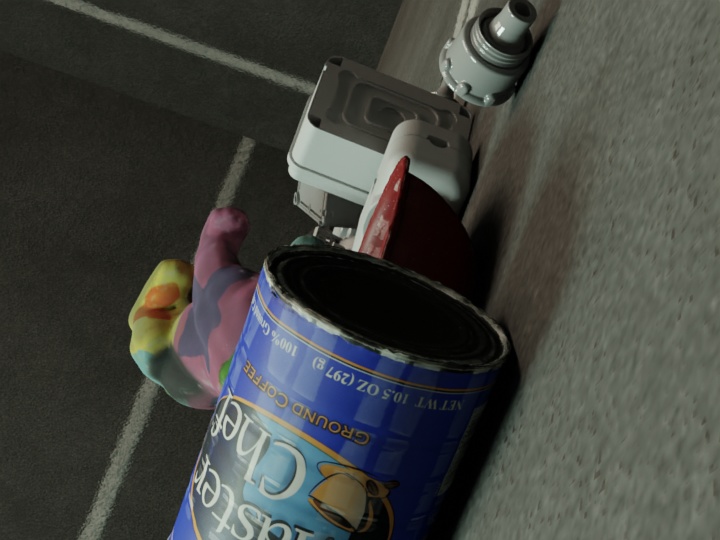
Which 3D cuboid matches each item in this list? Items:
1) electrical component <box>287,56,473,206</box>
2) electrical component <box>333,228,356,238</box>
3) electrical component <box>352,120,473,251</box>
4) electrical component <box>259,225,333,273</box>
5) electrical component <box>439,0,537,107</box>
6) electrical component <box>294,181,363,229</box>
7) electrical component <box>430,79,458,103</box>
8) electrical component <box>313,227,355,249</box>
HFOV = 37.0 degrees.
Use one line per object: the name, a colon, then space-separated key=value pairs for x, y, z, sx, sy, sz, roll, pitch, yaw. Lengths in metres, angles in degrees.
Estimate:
electrical component: x=0.013 y=-0.088 z=0.749 sx=0.057 sy=0.113 sz=0.078 roll=119 pitch=170 yaw=-51
electrical component: x=0.009 y=-0.036 z=0.939 sx=0.108 sy=0.056 sz=0.108 roll=115 pitch=173 yaw=-52
electrical component: x=0.033 y=-0.038 z=0.682 sx=0.059 sy=0.054 sz=0.095 roll=-77 pitch=8 yaw=-56
electrical component: x=-0.060 y=0.036 z=1.097 sx=0.186 sy=0.060 sz=0.105 roll=-42 pitch=-26 yaw=-51
electrical component: x=0.076 y=-0.124 z=0.596 sx=0.062 sy=0.048 sz=0.048 roll=128 pitch=162 yaw=-55
electrical component: x=-0.011 y=-0.071 z=0.834 sx=0.096 sy=0.061 sz=0.061 roll=-139 pitch=54 yaw=-67
electrical component: x=0.060 y=-0.120 z=0.826 sx=0.035 sy=0.035 sz=0.061 roll=143 pitch=149 yaw=-82
electrical component: x=0.000 y=0.000 z=0.832 sx=0.064 sy=0.081 sz=0.042 roll=-14 pitch=55 yaw=57
